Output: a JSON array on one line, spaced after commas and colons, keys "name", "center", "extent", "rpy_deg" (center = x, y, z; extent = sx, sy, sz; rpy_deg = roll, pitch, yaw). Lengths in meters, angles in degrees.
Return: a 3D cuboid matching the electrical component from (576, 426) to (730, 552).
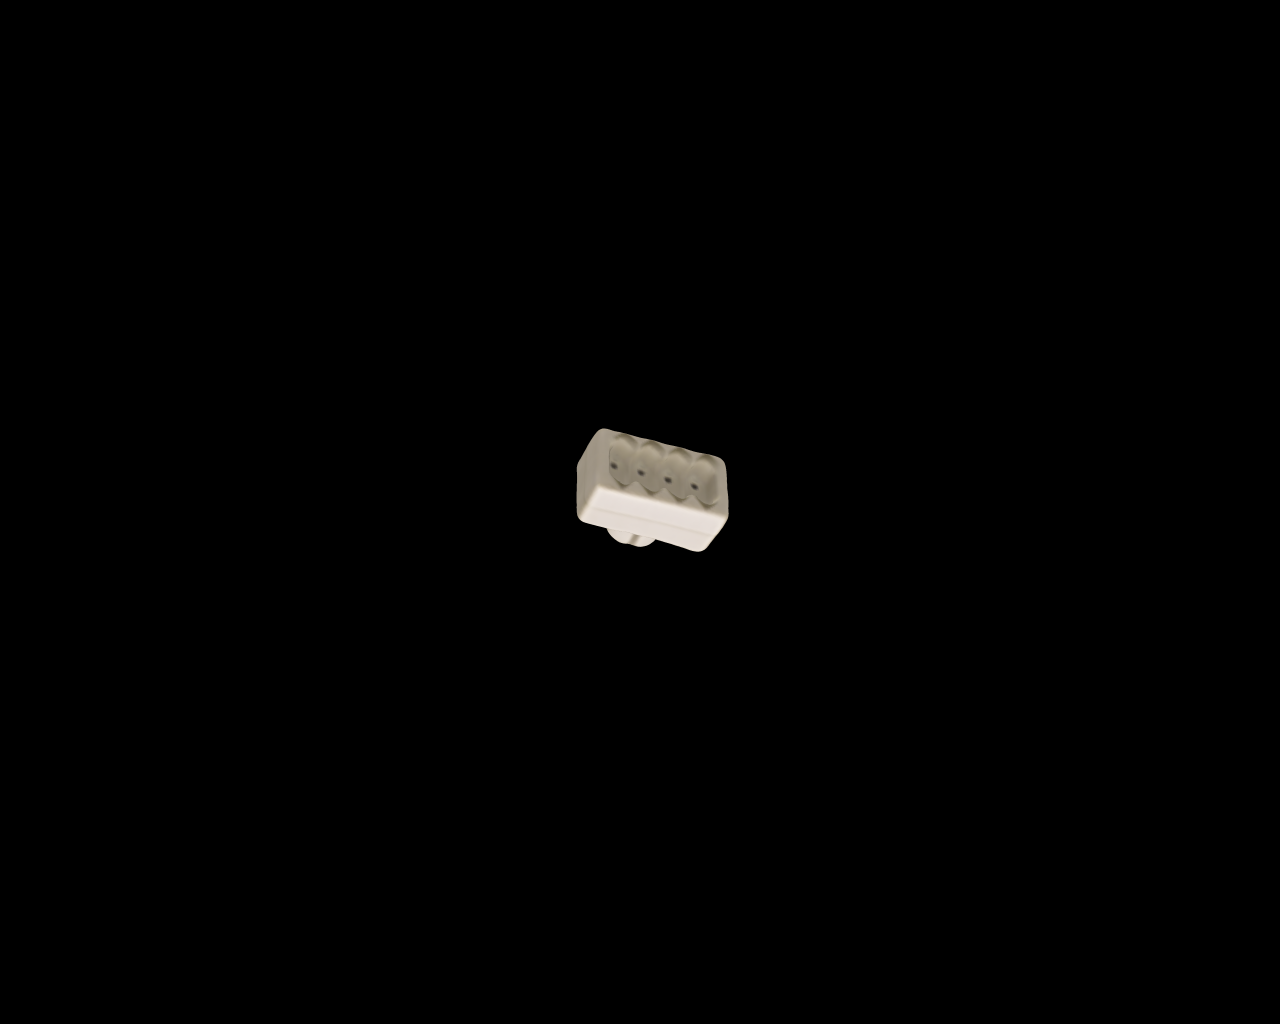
[{"name": "electrical component", "center": [0.001, -0.003, 0.650], "extent": [0.083, 0.047, 0.075], "rpy_deg": [14, -40, -17]}]
